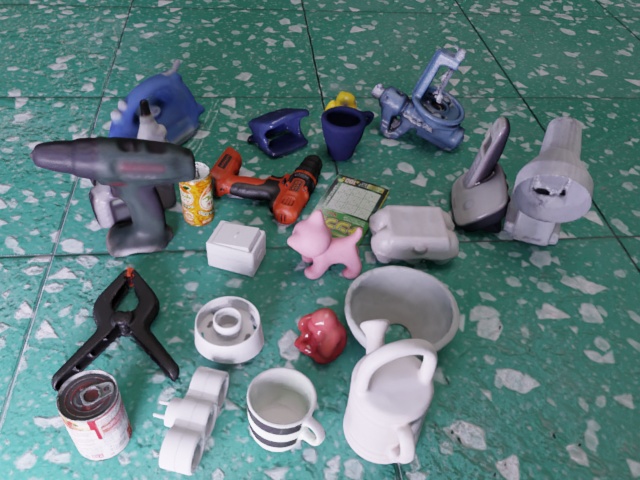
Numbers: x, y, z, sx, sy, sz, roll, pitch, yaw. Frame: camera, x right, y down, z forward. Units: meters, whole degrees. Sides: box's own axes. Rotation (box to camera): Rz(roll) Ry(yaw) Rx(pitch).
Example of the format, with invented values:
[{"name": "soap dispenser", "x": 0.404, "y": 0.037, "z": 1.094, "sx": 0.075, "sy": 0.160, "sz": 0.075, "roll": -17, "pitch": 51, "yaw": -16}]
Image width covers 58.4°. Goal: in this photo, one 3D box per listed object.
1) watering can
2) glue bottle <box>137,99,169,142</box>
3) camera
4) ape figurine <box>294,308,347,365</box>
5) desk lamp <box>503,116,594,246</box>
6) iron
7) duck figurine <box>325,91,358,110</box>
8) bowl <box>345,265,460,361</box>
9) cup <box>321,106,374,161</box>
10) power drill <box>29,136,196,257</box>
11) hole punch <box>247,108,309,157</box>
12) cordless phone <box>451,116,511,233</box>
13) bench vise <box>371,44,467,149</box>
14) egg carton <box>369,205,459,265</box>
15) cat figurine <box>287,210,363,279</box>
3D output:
[{"name": "watering can", "x": 0.082, "y": 0.176, "z": 0.697, "sx": 0.101, "sy": 0.194, "sz": 0.172, "roll": -22, "pitch": 50, "yaw": -25}, {"name": "glue bottle", "x": -0.305, "y": -0.178, "z": 1.039, "sx": 0.078, "sy": 0.173, "sz": 0.037, "roll": -17, "pitch": 48, "yaw": -21}, {"name": "camera", "x": -0.348, "y": -0.111, "z": 1.018, "sx": 0.143, "sy": 0.101, "sz": 0.136, "roll": -23, "pitch": 51, "yaw": -26}, {"name": "ape figurine", "x": 0.004, "y": 0.129, "z": 0.811, "sx": 0.076, "sy": 0.092, "sz": 0.077, "roll": -3, "pitch": 45, "yaw": -9}, {"name": "desk lamp", "x": 0.390, "y": -0.091, "z": 0.988, "sx": 0.117, "sy": 0.214, "sz": 0.203, "roll": 16, "pitch": 45, "yaw": 11}, {"name": "iron", "x": -0.344, "y": -0.248, "z": 1.130, "sx": 0.118, "sy": 0.141, "sz": 0.259, "roll": 23, "pitch": 47, "yaw": 17}, {"name": "duck figurine", "x": 0.051, "y": -0.282, "z": 1.243, "sx": 0.078, "sy": 0.086, "sz": 0.104, "roll": -21, "pitch": 50, "yaw": -24}, {"name": "bowl", "x": 0.116, "y": 0.121, "z": 0.843, "sx": 0.167, "sy": 0.075, "sz": 0.167, "roll": 3, "pitch": 44, "yaw": -3}, {"name": "cup", "x": 0.056, "y": -0.215, "z": 1.168, "sx": 0.118, "sy": 0.095, "sz": 0.091, "roll": -21, "pitch": 50, "yaw": -24}, {"name": "power drill", "x": -0.309, "y": -0.074, "z": 0.906, "sx": 0.230, "sy": 0.208, "sz": 0.075, "roll": -10, "pitch": 46, "yaw": -15}, {"name": "hole punch", "x": -0.088, "y": -0.238, "z": 1.181, "sx": 0.109, "sy": 0.091, "sz": 0.100, "roll": -27, "pitch": 53, "yaw": -29}, {"name": "cordless phone", "x": 0.299, "y": -0.116, "z": 1.025, "sx": 0.094, "sy": 0.185, "sz": 0.147, "roll": 5, "pitch": 44, "yaw": 0}, {"name": "bench vise", "x": 0.210, "y": -0.297, "z": 1.178, "sx": 0.207, "sy": 0.220, "sz": 0.121, "roll": 6, "pitch": 44, "yaw": 1}, {"name": "egg carton", "x": 0.160, "y": -0.007, "z": 0.982, "sx": 0.150, "sy": 0.069, "sz": 0.107, "roll": 1, "pitch": 44, "yaw": -4}, {"name": "cat figurine", "x": 0.008, "y": 0.003, "z": 0.923, "sx": 0.128, "sy": 0.118, "sz": 0.067, "roll": -3, "pitch": 45, "yaw": -8}]
